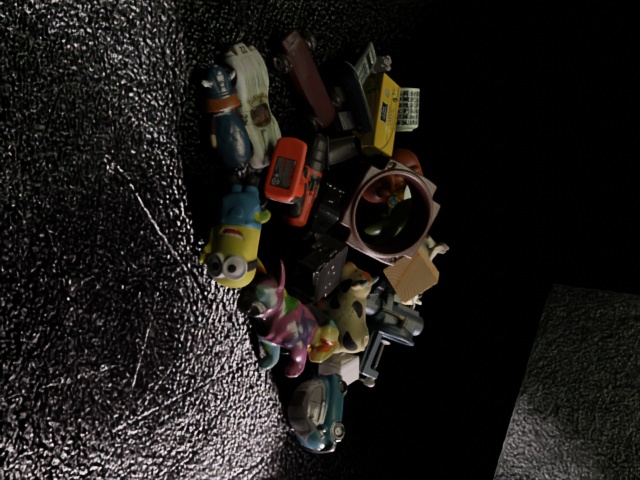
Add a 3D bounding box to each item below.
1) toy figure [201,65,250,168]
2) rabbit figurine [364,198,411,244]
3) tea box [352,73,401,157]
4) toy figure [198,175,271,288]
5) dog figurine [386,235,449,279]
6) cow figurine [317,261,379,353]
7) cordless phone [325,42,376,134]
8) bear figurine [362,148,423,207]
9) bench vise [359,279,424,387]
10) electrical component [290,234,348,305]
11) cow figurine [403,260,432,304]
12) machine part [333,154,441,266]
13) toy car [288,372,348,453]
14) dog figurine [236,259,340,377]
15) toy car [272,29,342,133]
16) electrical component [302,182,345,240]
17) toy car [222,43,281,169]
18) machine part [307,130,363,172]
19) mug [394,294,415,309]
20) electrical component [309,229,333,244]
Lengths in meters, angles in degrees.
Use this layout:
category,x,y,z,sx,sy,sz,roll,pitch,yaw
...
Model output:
category,x,y,z,sx,sy,sz,roll,pitch,yaw
toy figure,-0.149,-0.190,0.833,0.064,0.058,0.154,-40,123,-55
rabbit figurine,0.177,-0.037,1.274,0.159,0.121,0.170,-30,160,-29
tea box,0.129,-0.285,1.237,0.098,0.068,0.169,11,86,-58
toy figure,-0.130,-0.012,0.870,0.089,0.082,0.180,19,77,-54
dog figurine,0.241,0.062,1.469,0.190,0.121,0.172,-51,170,1
cow figurine,0.063,0.142,1.144,0.085,0.127,0.194,-4,87,-61
cordless phone,0.089,-0.329,1.158,0.184,0.089,0.146,-61,141,-38
bear figurine,0.164,-0.129,1.271,0.196,0.120,0.131,-51,139,-38
bench vise,0.135,0.219,1.258,0.223,0.129,0.240,29,77,-36
electrical component,0.003,0.057,1.065,0.134,0.058,0.114,-40,153,-40
cow figurine,0.268,0.130,1.524,0.167,0.068,0.098,-58,145,-33
machine part,0.136,-0.062,1.126,0.201,0.087,0.201,26,95,-25
toy car,-0.011,0.342,1.094,0.102,0.109,0.161,32,58,-36
dog figurine,-0.059,0.124,0.970,0.191,0.109,0.219,-24,112,-38
toy car,-0.025,-0.297,1.010,0.089,0.053,0.201,-47,134,-16
electrical component,0.003,-0.047,1.047,0.048,0.075,0.119,25,50,-16
toy car,-0.111,-0.218,0.886,0.073,0.056,0.201,-40,128,-47
machine part,0.030,-0.187,1.106,0.139,0.039,0.084,-17,109,-36
mug,0.183,0.163,1.362,0.081,0.110,0.107,-99,164,-61
electrical component,-0.002,-0.003,1.121,0.094,0.021,0.063,-54,136,-37
